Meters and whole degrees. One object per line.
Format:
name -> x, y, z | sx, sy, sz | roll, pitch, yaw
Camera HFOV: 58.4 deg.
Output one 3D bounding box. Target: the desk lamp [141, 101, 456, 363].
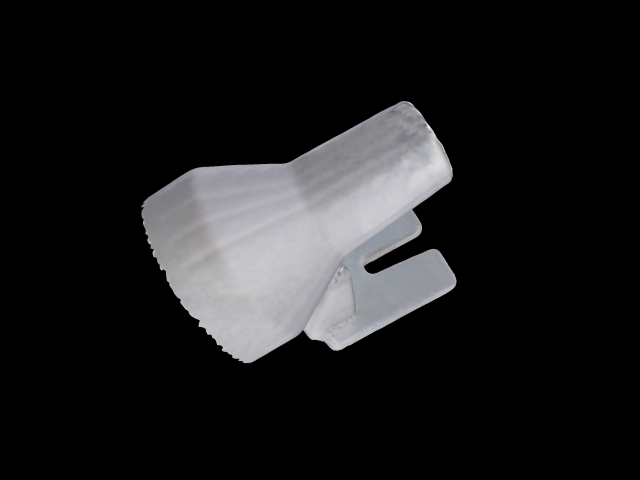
desk lamp -> 0.004, 0.001, 0.400 | 0.203, 0.213, 0.118 | -26, 69, -11
